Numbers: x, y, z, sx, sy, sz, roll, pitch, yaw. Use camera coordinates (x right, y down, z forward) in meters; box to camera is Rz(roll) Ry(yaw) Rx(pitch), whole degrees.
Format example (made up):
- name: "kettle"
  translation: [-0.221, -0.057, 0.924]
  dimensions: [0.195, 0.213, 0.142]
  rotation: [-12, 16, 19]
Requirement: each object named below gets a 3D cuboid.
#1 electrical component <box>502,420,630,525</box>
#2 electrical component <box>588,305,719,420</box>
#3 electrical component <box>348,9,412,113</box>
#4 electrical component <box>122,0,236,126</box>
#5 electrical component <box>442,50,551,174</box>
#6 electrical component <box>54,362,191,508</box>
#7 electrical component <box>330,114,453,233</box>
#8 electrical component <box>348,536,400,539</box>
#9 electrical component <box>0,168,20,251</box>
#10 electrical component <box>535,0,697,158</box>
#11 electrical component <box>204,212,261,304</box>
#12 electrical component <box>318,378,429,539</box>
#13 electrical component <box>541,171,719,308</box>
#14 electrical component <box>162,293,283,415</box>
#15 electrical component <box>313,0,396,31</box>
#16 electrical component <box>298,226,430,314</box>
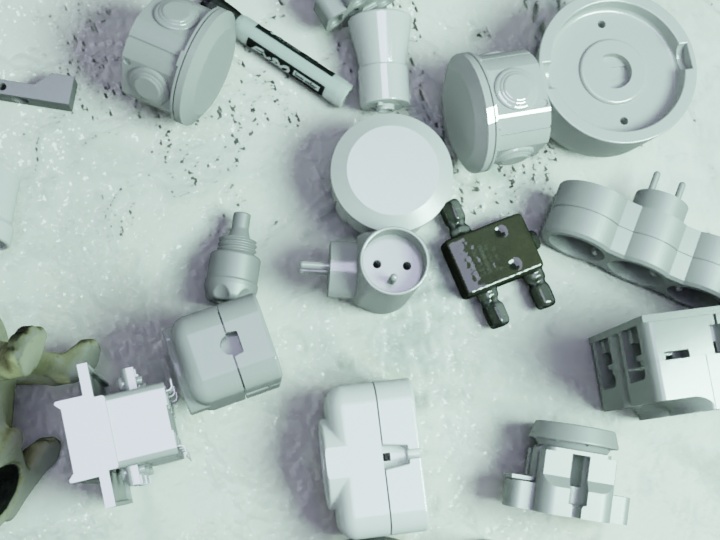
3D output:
- name: "electrical component"
  translation: [0.135, 0.128, 0.691]
  dimensions: [0.078, 0.058, 0.057]
  rotation: [10, 81, -4]
- name: "electrical component"
  translation: [0.257, 0.055, 0.691]
  dimensions: [0.186, 0.105, 0.060]
  rotation: [-7, 80, -7]
- name: "electrical component"
  translation: [0.016, -0.141, 0.741]
  dimensions: [0.044, 0.044, 0.065]
  rotation: [-3, 84, -6]
- name: "electrical component"
  translation: [-0.118, -0.140, 0.708]
  dimensions: [0.051, 0.080, 0.080]
  rotation: [24, 78, 5]
- name: "electrical component"
  translation: [0.090, -0.108, 0.722]
  dimensions: [0.051, 0.080, 0.080]
  rotation: [-11, 80, -13]
- name: "electrical component"
  translation: [-0.137, 0.097, 0.638]
  dimensions: [0.063, 0.121, 0.078]
  rotation: [-12, 81, -10]
- name: "electrical component"
  translation: [0.019, -0.060, 0.719]
  dimensions: [0.080, 0.051, 0.080]
  rotation: [1, 79, -5]
- name: "electrical component"
  translation: [0.012, 0.220, 0.659]
  dimensions: [0.108, 0.060, 0.108]
  rotation: [1, 79, -5]
- name: "electrical component"
  translation: [-0.243, -0.040, 0.698]
  dimensions: [0.040, 0.040, 0.046]
  rotation: [8, 72, -4]
- name: "electrical component"
  translation: [0.169, -0.130, 0.742]
  dimensions: [0.108, 0.060, 0.108]
  rotation: [1, 79, -5]
- name: "electrical component"
  translation: [-0.082, -0.008, 0.708]
  dimensions: [0.035, 0.035, 0.061]
  rotation: [8, 76, -4]
- name: "electrical component"
  translation: [0.006, 0.120, 0.682]
  dimensions: [0.059, 0.053, 0.095]
  rotation: [-6, 80, -6]
- name: "electrical component"
  translation: [0.199, -0.031, 0.730]
  dimensions: [0.138, 0.052, 0.073]
  rotation: [23, 78, -1]
- name: "electrical component"
  translation: [-0.085, 0.054, 0.665]
  dimensions: [0.059, 0.095, 0.053]
  rotation: [-19, 81, -9]
- name: "electrical component"
  translation: [-0.004, -0.210, 0.744]
  dimensions: [0.078, 0.058, 0.057]
  rotation: [-31, 86, -10]
- name: "electrical component"
  translation: [0.000, 0.000, 0.692]
  dimensions: [0.079, 0.077, 0.044]
  rotation: [3, 79, -5]
